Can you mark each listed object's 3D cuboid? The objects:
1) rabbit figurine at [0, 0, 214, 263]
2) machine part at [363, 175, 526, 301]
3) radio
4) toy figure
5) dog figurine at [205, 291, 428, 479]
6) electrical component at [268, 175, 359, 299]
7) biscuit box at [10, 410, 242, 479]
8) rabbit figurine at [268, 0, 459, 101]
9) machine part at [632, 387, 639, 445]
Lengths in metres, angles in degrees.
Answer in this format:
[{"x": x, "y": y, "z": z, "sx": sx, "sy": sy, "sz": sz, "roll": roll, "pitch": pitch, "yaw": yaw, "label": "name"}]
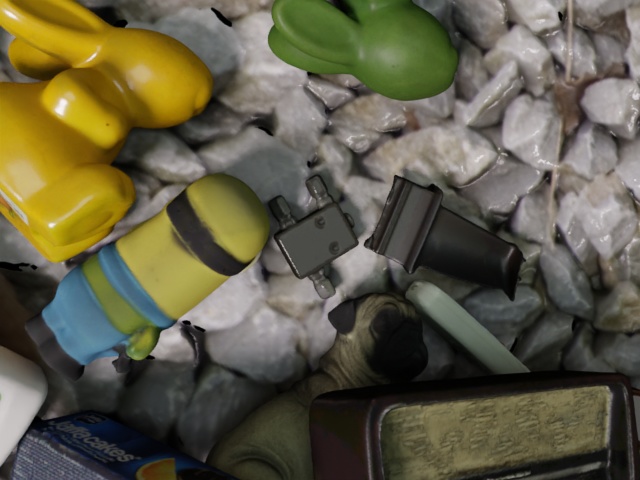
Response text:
[{"x": -0.159, "y": -0.090, "z": 0.371, "sx": 0.173, "sy": 0.122, "sz": 0.162, "roll": -41, "pitch": 90, "yaw": -23, "label": "rabbit figurine"}, {"x": 0.112, "y": 0.002, "z": 0.457, "sx": 0.139, "sy": 0.039, "sz": 0.084, "roll": 26, "pitch": 80, "yaw": -10, "label": "machine part"}, {"x": 0.110, "y": 0.157, "z": 0.351, "sx": 0.229, "sy": 0.073, "sz": 0.131, "roll": 3, "pitch": 78, "yaw": -26, "label": "radio"}, {"x": -0.115, "y": 0.026, "z": 0.379, "sx": 0.180, "sy": 0.089, "sz": 0.082, "roll": -36, "pitch": 105, "yaw": -12, "label": "toy figure"}, {"x": -0.011, "y": 0.126, "z": 0.409, "sx": 0.172, "sy": 0.121, "sz": 0.190, "roll": 12, "pitch": 76, "yaw": -21, "label": "dog figurine"}, {"x": -0.001, "y": -0.001, "z": 0.438, "sx": 0.063, "sy": 0.021, "sz": 0.094, "roll": -29, "pitch": 97, "yaw": -11, "label": "electrical component"}, {"x": -0.111, "y": 0.168, "z": 0.338, "sx": 0.203, "sy": 0.059, "sz": 0.062, "roll": 10, "pitch": 88, "yaw": 30, "label": "biscuit box"}, {"x": 0.038, "y": -0.181, "z": 0.394, "sx": 0.159, "sy": 0.121, "sz": 0.170, "roll": -21, "pitch": 93, "yaw": -5, "label": "rabbit figurine"}, {"x": 0.236, "y": 0.201, "z": 0.449, "sx": 0.179, "sy": 0.056, "sz": 0.179, "roll": -1, "pitch": 80, "yaw": 6, "label": "machine part"}]
